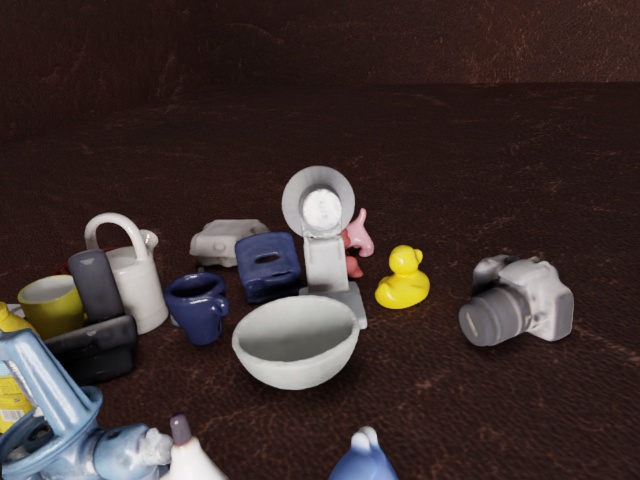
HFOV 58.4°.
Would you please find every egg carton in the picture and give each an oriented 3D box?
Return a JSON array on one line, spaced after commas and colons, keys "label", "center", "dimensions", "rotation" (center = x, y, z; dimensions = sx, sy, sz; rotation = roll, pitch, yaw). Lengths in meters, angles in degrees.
[{"label": "egg carton", "center": [-0.172, 0.007, 1.107], "dimensions": [0.150, 0.069, 0.107], "rotation": [0, 25, 17]}]

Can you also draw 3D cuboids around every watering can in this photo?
[{"label": "watering can", "center": [-0.313, 0.043, 0.915], "dimensions": [0.101, 0.194, 0.172], "rotation": [-10, 24, -6]}]

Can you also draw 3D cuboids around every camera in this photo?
[{"label": "camera", "center": [0.250, 0.079, 0.786], "dimensions": [0.137, 0.101, 0.142], "rotation": [-18, 26, -22]}]

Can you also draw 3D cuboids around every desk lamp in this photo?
[{"label": "desk lamp", "center": [0.008, 0.003, 0.886], "dimensions": [0.118, 0.214, 0.203], "rotation": [-9, 24, -2]}]

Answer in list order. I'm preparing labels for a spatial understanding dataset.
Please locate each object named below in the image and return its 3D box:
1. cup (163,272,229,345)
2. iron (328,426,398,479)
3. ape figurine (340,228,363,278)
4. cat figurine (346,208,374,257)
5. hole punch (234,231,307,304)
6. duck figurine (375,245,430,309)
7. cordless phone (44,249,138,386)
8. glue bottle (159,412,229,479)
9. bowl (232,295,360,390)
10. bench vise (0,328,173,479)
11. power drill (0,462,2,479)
[{"label": "cup", "center": [-0.169, 0.110, 0.848], "dimensions": [0.117, 0.095, 0.092], "rotation": [14, 32, 39]}, {"label": "iron", "center": [0.024, 0.236, 0.456], "dimensions": [0.118, 0.141, 0.258], "rotation": [0, 25, 17]}, {"label": "ape figurine", "center": [0.034, 0.018, 0.996], "dimensions": [0.076, 0.092, 0.078], "rotation": [-4, 25, 9]}, {"label": "cat figurine", "center": [0.031, -0.022, 1.053], "dimensions": [0.128, 0.118, 0.067], "rotation": [-14, 25, -14]}, {"label": "hole punch", "center": [-0.085, 0.044, 0.974], "dimensions": [0.109, 0.091, 0.101], "rotation": [-12, 25, -9]}, {"label": "duck figurine", "center": [0.128, 0.052, 0.900], "dimensions": [0.105, 0.086, 0.077], "rotation": [-28, 31, -37]}, {"label": "cordless phone", "center": [-0.340, 0.106, 0.797], "dimensions": [0.148, 0.185, 0.093], "rotation": [-19, 27, -23]}, {"label": "glue bottle", "center": [-0.106, 0.218, 0.493], "dimensions": [0.078, 0.173, 0.037], "rotation": [-24, 29, -32]}, {"label": "bowl", "center": [-0.028, 0.145, 0.754], "dimensions": [0.167, 0.075, 0.167], "rotation": [-6, 24, 3]}, {"label": "bench vise", "center": [-0.246, 0.172, 0.580], "dimensions": [0.207, 0.220, 0.121], "rotation": [-7, 24, 2]}, {"label": "power drill", "center": [-0.236, 0.260, 0.395], "dimensions": [0.076, 0.209, 0.228], "rotation": [-19, 27, -23]}]
